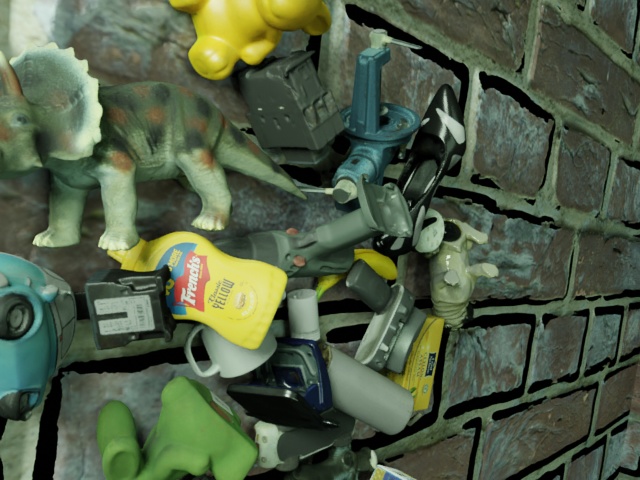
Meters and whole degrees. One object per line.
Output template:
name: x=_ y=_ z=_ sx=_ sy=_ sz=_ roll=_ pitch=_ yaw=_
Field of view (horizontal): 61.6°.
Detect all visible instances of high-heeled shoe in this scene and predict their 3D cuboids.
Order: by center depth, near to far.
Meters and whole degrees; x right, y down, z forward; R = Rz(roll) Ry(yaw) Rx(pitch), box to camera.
high-heeled shoe: x=0.134 y=-0.097 z=0.788 sx=0.145 sy=0.086 sz=0.248 roll=-18 pitch=118 yaw=-36

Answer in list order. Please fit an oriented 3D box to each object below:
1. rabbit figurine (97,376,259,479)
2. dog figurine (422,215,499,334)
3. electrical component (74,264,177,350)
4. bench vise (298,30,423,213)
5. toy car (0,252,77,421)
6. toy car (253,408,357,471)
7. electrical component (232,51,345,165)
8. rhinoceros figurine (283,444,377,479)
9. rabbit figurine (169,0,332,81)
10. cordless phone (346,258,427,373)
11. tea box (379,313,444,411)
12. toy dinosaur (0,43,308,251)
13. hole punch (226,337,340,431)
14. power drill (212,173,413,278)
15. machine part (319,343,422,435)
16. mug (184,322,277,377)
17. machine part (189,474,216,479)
rabbit figurine: x=-0.179 y=0.250 z=0.606 sx=0.170 sy=0.121 sz=0.159 roll=-46 pitch=124 yaw=-10
dog figurine: x=0.236 y=0.066 z=1.010 sx=0.190 sy=0.121 sz=0.172 roll=96 pitch=-8 yaw=-55
electrical component: x=-0.209 y=0.067 z=0.540 sx=0.119 sy=0.048 sz=0.074 roll=-2 pitch=105 yaw=-6
bench vise: x=0.066 y=-0.160 z=0.746 sx=0.223 sy=0.129 sz=0.240 roll=-40 pitch=141 yaw=-41
toy car: x=-0.274 y=0.076 z=0.487 sx=0.103 sy=0.109 sz=0.161 roll=-36 pitch=132 yaw=-55
toy car: x=-0.015 y=0.285 z=0.813 sx=0.201 sy=0.056 sz=0.073 roll=-2 pitch=93 yaw=-46
electrical component: x=-0.036 y=-0.158 z=0.663 sx=0.058 sy=0.115 sz=0.134 roll=-42 pitch=123 yaw=-28
rhinoceros figurine: x=0.015 y=0.377 z=0.853 sx=0.190 sy=0.073 sz=0.112 roll=5 pitch=84 yaw=-44
rabbit figurine: x=-0.056 y=-0.249 z=0.586 sx=0.162 sy=0.173 sz=0.121 roll=-22 pitch=109 yaw=-35
cordless phone: x=0.079 y=0.120 z=0.833 sx=0.184 sy=0.089 sz=0.146 roll=43 pitch=70 yaw=-48
tea box: x=0.156 y=0.213 z=0.956 sx=0.098 sy=0.068 sz=0.169 roll=8 pitch=91 yaw=-45
toy dinosaur: x=-0.172 y=-0.097 z=0.548 sx=0.405 sy=0.131 sz=0.192 roll=-18 pitch=111 yaw=-48
hole punch: x=-0.046 y=0.192 z=0.717 sx=0.115 sy=0.142 sz=0.092 roll=62 pitch=33 yaw=-42
power drill: x=-0.001 y=-0.002 z=0.674 sx=0.232 sy=0.207 sz=0.086 roll=8 pitch=57 yaw=-50
machine part: x=0.055 y=0.224 z=0.803 sx=0.243 sy=0.079 sz=0.079 roll=34 pitch=73 yaw=-23
mug: x=-0.121 y=0.109 z=0.663 sx=0.109 sy=0.081 sz=0.107 roll=-30 pitch=104 yaw=-30
machine part: x=-0.151 y=0.367 z=0.707 sx=0.084 sy=0.039 sz=0.138 roll=-43 pitch=124 yaw=-37
